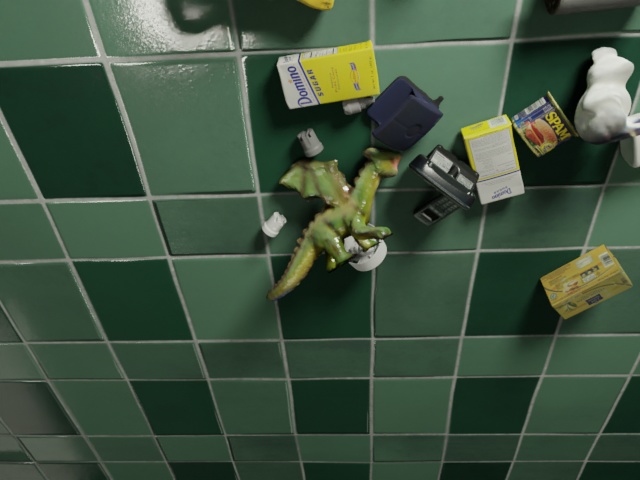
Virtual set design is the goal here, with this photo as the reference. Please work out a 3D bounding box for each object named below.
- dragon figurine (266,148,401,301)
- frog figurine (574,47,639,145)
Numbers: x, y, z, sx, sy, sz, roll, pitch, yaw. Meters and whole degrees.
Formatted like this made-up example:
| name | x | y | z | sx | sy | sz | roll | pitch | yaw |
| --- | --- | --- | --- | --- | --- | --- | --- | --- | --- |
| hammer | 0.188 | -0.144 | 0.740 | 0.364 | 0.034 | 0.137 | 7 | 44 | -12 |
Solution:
| name | x | y | z | sx | sy | sz | roll | pitch | yaw |
| --- | --- | --- | --- | --- | --- | --- | --- | --- | --- |
| dragon figurine | 0.003 | -0.055 | 1.093 | 0.408 | 0.243 | 0.122 | -29 | -3 | 12 |
| frog figurine | 0.503 | -0.256 | 0.920 | 0.121 | 0.159 | 0.139 | -21 | 10 | 46 |
